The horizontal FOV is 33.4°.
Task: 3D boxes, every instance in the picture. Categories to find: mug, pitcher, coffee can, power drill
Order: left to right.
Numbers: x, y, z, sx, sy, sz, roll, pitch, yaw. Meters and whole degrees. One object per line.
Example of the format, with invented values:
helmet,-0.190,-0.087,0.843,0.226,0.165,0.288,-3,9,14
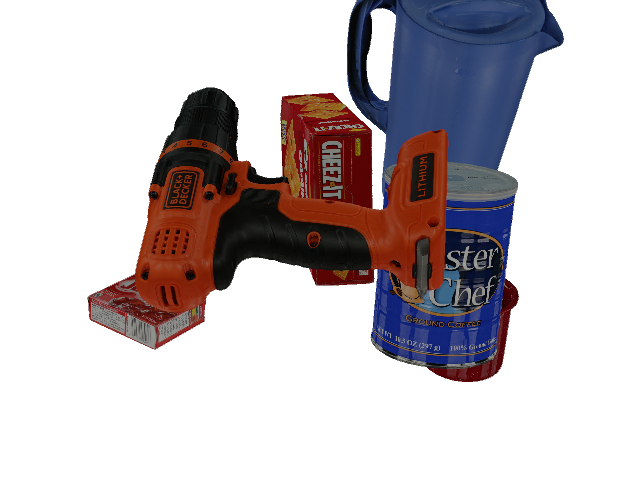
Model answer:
power drill,-0.014,-0.031,0.671,0.188,0.184,0.057,0,-42,7
pitcher,0.113,-0.131,1.003,0.144,0.243,0.149,-19,50,-23
coffee can,0.096,0.017,0.841,0.103,0.140,0.103,4,17,-1
mug,0.137,0.077,1.039,0.093,0.081,0.117,-2,28,-10

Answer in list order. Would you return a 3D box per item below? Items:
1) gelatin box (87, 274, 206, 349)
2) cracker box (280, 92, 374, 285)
gelatin box,-0.167,0.065,1.028,0.089,0.030,0.073,20,28,29
cracker box,0.004,-0.063,1.172,0.072,0.164,0.214,-5,19,-8
